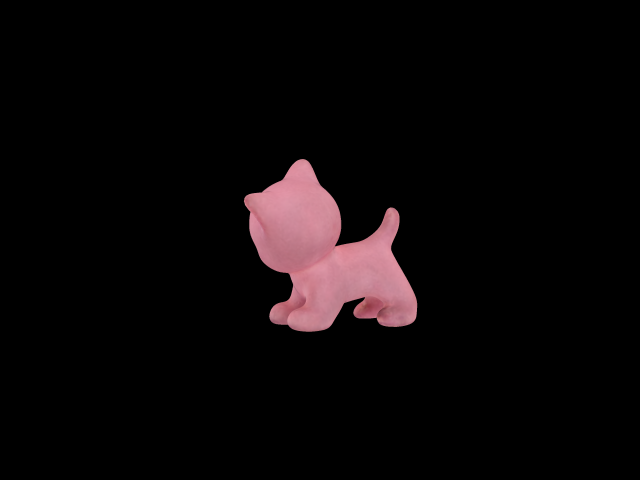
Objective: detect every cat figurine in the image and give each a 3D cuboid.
[{"bbox_3d":[0.004,0.001,0.400,0.128,0.118,0.067,0,0,-23],"label":"cat figurine"}]
